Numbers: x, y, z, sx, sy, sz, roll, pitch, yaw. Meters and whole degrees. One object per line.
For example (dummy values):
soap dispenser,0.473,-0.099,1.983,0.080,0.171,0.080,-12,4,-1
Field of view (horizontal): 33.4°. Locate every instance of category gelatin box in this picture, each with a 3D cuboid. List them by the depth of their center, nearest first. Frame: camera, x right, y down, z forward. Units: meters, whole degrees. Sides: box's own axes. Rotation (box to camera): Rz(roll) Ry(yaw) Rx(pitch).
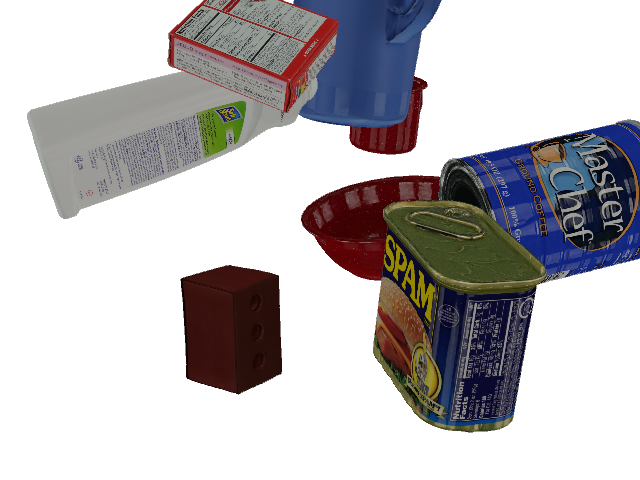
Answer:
gelatin box,-0.043,-0.127,0.691,0.089,0.030,0.073,22,49,13

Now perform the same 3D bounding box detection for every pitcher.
pitcher,0.043,-0.224,0.930,0.145,0.243,0.149,7,15,7

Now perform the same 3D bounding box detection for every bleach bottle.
bleach bottle,-0.115,-0.099,0.915,0.250,0.068,0.102,-17,-31,-11

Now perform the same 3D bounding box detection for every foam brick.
foam brick,-0.064,0.062,0.772,0.051,0.078,0.052,9,18,37

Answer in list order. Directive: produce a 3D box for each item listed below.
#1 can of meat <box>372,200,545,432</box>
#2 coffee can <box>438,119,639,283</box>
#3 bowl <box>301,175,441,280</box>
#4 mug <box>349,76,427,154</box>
can of meat,0.065,0.036,0.542,0.057,0.084,0.102,-3,24,-17
coffee can,0.169,-0.023,0.769,0.140,0.103,0.103,-13,3,-12
bowl,0.066,-0.007,0.967,0.162,0.055,0.162,-8,21,3
mug,0.085,-0.156,1.289,0.093,0.081,0.117,19,26,32
